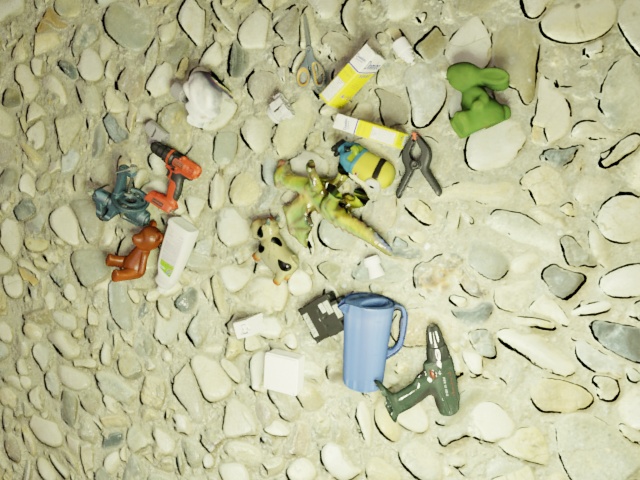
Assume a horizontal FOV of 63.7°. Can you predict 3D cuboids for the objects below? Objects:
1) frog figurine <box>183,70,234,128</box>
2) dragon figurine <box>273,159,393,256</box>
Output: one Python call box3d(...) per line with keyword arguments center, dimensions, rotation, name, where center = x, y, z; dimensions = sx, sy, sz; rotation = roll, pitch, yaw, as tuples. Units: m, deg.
box3d(center=(-0.352, -0.414, 1.522), dimensions=(0.137, 0.124, 0.158), rotation=(45, 100, -6), name="frog figurine")
box3d(center=(0.004, -0.071, 1.413), dimensions=(0.238, 0.123, 0.414), rotation=(-44, 74, 39), name="dragon figurine")
